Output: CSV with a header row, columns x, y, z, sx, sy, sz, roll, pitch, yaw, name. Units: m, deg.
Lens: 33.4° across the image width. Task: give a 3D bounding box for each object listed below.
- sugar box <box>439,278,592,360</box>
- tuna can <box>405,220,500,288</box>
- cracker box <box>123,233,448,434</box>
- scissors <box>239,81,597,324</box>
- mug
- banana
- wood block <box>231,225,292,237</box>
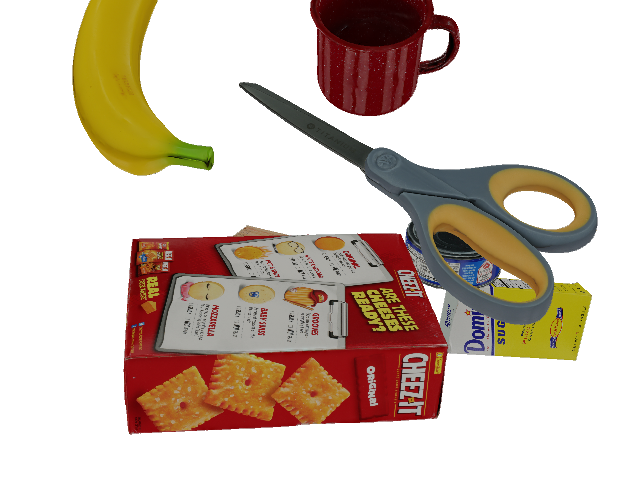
x,y,z,sx,sy,sz,roll,pitch,yaw,name
0.238,0.096,1.317,0.176,0.093,0.048,3,18,-16,sugar box
0.115,0.007,0.926,0.086,0.034,0.086,2,30,-1,tuna can
-0.032,0.063,0.775,0.213,0.072,0.164,-1,29,-8,cracker box
0.052,-0.038,0.526,0.096,0.016,0.202,-27,55,-22,scissors
0.050,-0.153,0.834,0.117,0.093,0.081,-3,-35,-3,mug
-0.108,-0.102,0.610,0.069,0.198,0.037,-10,-37,-8,banana
-0.008,0.059,1.178,0.206,0.091,0.090,14,22,17,wood block
